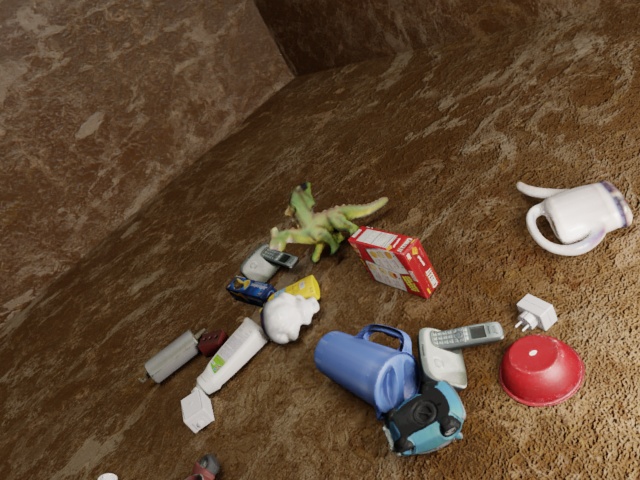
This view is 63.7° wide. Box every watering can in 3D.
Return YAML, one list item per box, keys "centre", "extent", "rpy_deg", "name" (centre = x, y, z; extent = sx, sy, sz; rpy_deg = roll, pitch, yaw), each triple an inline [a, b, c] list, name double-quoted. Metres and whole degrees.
- centre: [0.617, -0.086, 1.272]
  extent: [0.223, 0.102, 0.356]
  rpy_deg: [-19, 31, 17]
  name: "watering can"

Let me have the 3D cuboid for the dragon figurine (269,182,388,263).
- centre: [0.005, -0.084, 1.665]
  extent: [0.414, 0.242, 0.121]
  rpy_deg: [-42, 3, -15]
  name: "dragon figurine"

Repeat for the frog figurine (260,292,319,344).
- centre: [-0.081, 0.213, 1.434]
  extent: [0.159, 0.121, 0.140]
  rpy_deg: [-14, 65, 11]
  name: "frog figurine"
